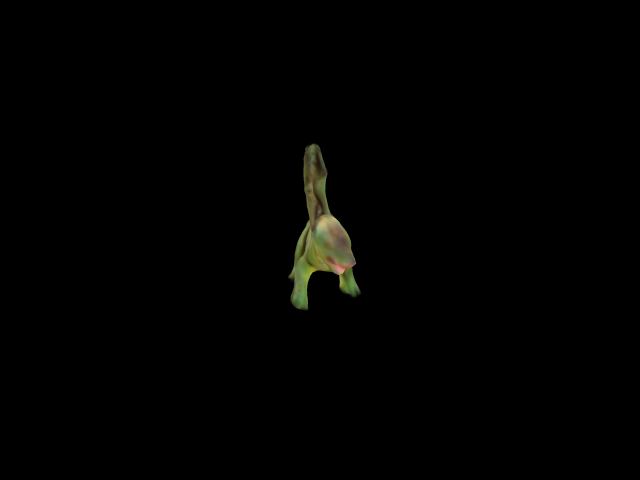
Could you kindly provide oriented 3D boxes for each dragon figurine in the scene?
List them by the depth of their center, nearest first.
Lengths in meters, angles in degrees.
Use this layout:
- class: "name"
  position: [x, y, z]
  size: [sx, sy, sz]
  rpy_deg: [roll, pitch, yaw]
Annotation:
- class: "dragon figurine"
  position: [0.003, -0.043, 0.850]
  size: [0.122, 0.238, 0.418]
  rpy_deg: [-3, 28, -6]
